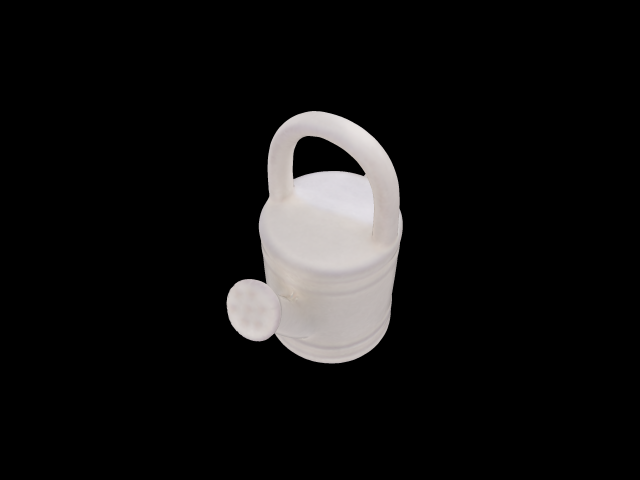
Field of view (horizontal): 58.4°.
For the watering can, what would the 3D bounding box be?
[{"bbox_3d":[0.006,0.002,0.399,0.101,0.194,0.173,8,49,8],"label":"watering can"}]
